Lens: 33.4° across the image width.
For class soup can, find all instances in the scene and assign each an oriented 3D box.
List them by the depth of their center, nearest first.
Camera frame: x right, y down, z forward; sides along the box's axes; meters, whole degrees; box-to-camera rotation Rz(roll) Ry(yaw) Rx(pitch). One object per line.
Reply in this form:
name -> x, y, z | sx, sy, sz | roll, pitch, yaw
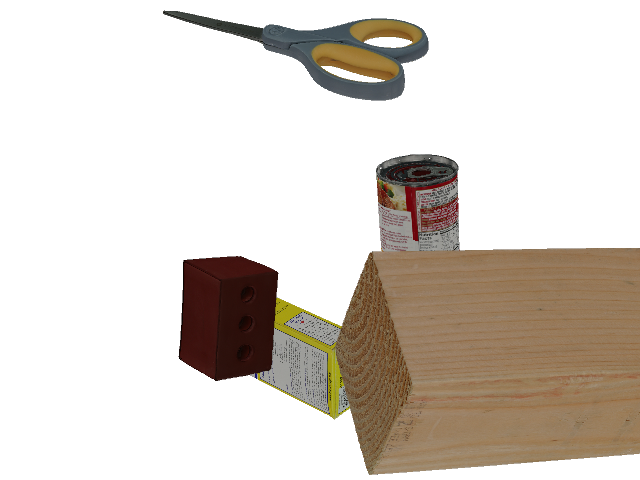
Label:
soup can -> 0.084, -0.013, 0.897 | 0.068, 0.102, 0.068 | -4, 23, 2

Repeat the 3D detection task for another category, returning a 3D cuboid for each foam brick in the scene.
foam brick -> -0.068, 0.055, 0.783 | 0.052, 0.078, 0.051 | -6, 16, -38

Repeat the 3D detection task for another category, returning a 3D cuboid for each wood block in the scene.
wood block -> 0.124, 0.065, 0.603 | 0.205, 0.091, 0.090 | -1, -42, -17

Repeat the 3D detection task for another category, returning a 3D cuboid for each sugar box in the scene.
sugar box -> -0.039, 0.113, 1.143 | 0.176, 0.093, 0.048 | 24, 38, 37

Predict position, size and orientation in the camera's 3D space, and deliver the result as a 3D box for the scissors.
scissors -> -0.011, -0.145, 0.739 | 0.096, 0.016, 0.202 | -33, 47, -31
